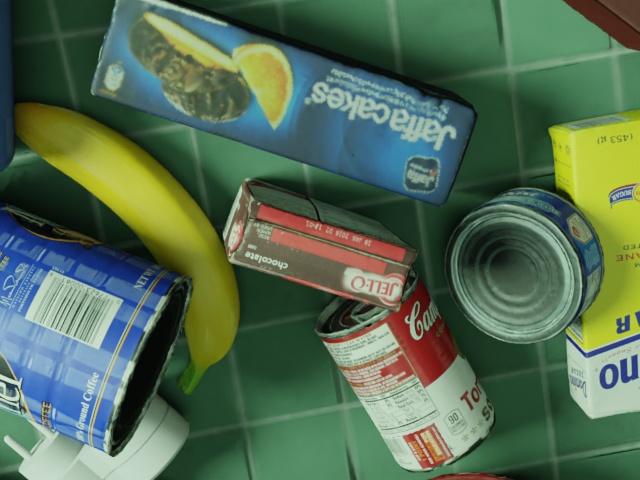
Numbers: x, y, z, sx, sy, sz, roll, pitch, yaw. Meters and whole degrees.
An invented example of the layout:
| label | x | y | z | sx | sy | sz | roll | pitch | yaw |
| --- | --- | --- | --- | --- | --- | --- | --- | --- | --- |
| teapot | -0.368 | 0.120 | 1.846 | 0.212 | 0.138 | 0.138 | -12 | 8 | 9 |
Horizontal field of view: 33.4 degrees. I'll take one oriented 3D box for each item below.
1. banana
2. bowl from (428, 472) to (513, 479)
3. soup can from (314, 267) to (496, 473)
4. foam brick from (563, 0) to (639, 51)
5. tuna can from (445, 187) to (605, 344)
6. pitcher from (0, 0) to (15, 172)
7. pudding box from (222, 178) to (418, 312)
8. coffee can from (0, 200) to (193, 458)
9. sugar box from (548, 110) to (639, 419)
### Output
| label | x | y | z | sx | sy | sz | roll | pitch | yaw |
| --- | --- | --- | --- | --- | --- | --- | --- | --- | --- |
| banana | -0.098 | -0.003 | 0.606 | 0.069 | 0.037 | 0.198 | -29 | 104 | 2 |
| bowl | 0.083 | 0.208 | 0.662 | 0.162 | 0.055 | 0.162 | -1 | 103 | -5 |
| soup can | 0.050 | 0.076 | 0.622 | 0.068 | 0.068 | 0.102 | -30 | 104 | 2 |
| foam brick | 0.167 | -0.146 | 0.588 | 0.078 | 0.051 | 0.053 | 34 | 96 | -12 |
| tuna can | 0.115 | 0.015 | 0.608 | 0.086 | 0.033 | 0.086 | 12 | 113 | 30 |
| pitcher | -0.222 | -0.149 | 0.514 | 0.149 | 0.144 | 0.243 | 5 | 107 | 15 |
| pudding box | -0.004 | 0.001 | 0.576 | 0.090 | 0.113 | 0.039 | 18 | 97 | -9 |
| coffee can | -0.152 | 0.040 | 0.564 | 0.140 | 0.102 | 0.103 | 22 | 101 | 3 |
| sugar box | 0.191 | 0.013 | 0.630 | 0.093 | 0.048 | 0.176 | -9 | 103 | -3 |
